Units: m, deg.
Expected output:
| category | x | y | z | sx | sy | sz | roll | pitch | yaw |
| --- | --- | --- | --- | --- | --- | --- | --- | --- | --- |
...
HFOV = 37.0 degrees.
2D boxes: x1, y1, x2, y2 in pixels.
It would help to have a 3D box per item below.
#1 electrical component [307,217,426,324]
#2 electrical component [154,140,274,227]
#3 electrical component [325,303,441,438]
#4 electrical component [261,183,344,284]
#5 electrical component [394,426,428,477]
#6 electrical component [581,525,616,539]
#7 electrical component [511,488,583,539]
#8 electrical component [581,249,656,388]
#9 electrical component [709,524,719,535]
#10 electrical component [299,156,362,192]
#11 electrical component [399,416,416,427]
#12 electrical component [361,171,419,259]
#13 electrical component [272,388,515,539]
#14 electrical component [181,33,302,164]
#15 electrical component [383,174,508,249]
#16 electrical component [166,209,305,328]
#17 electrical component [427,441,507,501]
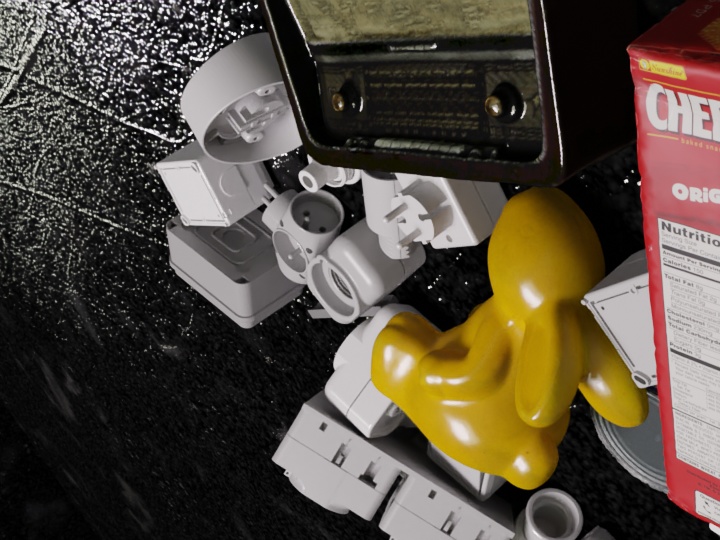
| category | x | y | z | sx | sy | sz | roll | pitch | yaw |
| --- | --- | --- | --- | --- | --- | --- | --- | --- | --- |
| electrical component | 0.000 | 0.000 | 0.819 | 0.053 | 0.059 | 0.095 | 52 | 152 | 4 |
| electrical component | -0.125 | -0.078 | 0.919 | 0.096 | 0.061 | 0.061 | 5 | 125 | 55 |
| electrical component | 0.020 | 0.075 | 0.836 | 0.059 | 0.095 | 0.054 | 41 | -166 | 23 |
| electrical component | -0.053 | -0.038 | 0.871 | 0.079 | 0.044 | 0.077 | 45 | 151 | 15 |
| electrical component | 0.040 | 0.149 | 0.941 | 0.062 | 0.043 | 0.043 | 56 | 152 | -1 |
| electrical component | 0.185 | 0.226 | 0.807 | 0.055 | 0.045 | 0.045 | 46 | 151 | 14 |
| electrical component | 0.145 | 0.201 | 0.839 | 0.045 | 0.045 | 0.055 | 43 | 151 | 18 |
| electrical component | 0.178 | 0.015 | 0.564 | 0.061 | 0.061 | 0.096 | 56 | 152 | -3 |
| electrical component | 0.249 | 0.133 | 0.602 | 0.083 | 0.047 | 0.075 | 33 | 145 | 34 |
| electrical component | -0.016 | -0.078 | 0.751 | 0.048 | 0.062 | 0.048 | 33 | 147 | 25 |
| electrical component | 0.034 | 0.104 | 0.899 | 0.055 | 0.048 | 0.066 | -13 | 110 | 52 |
| electrical component | 0.025 | -0.044 | 0.748 | 0.043 | 0.043 | 0.081 | 32 | 146 | 34 |
| electrical component | 0.027 | 0.175 | 0.866 | 0.186 | 0.060 | 0.105 | 31 | -177 | 6 |
| electrical component | -0.074 | -0.118 | 0.765 | 0.064 | 0.099 | 0.099 | 53 | 153 | 15 |
| electrical component | 0.046 | -0.042 | 0.683 | 0.047 | 0.077 | 0.065 | -4 | 119 | 58 |
| electrical component | -0.110 | -0.010 | 0.955 | 0.113 | 0.078 | 0.057 | 36 | 144 | 31 |
| electrical component | 0.090 | 0.130 | 0.826 | 0.062 | 0.061 | 0.096 | 38 | 148 | 27 |
